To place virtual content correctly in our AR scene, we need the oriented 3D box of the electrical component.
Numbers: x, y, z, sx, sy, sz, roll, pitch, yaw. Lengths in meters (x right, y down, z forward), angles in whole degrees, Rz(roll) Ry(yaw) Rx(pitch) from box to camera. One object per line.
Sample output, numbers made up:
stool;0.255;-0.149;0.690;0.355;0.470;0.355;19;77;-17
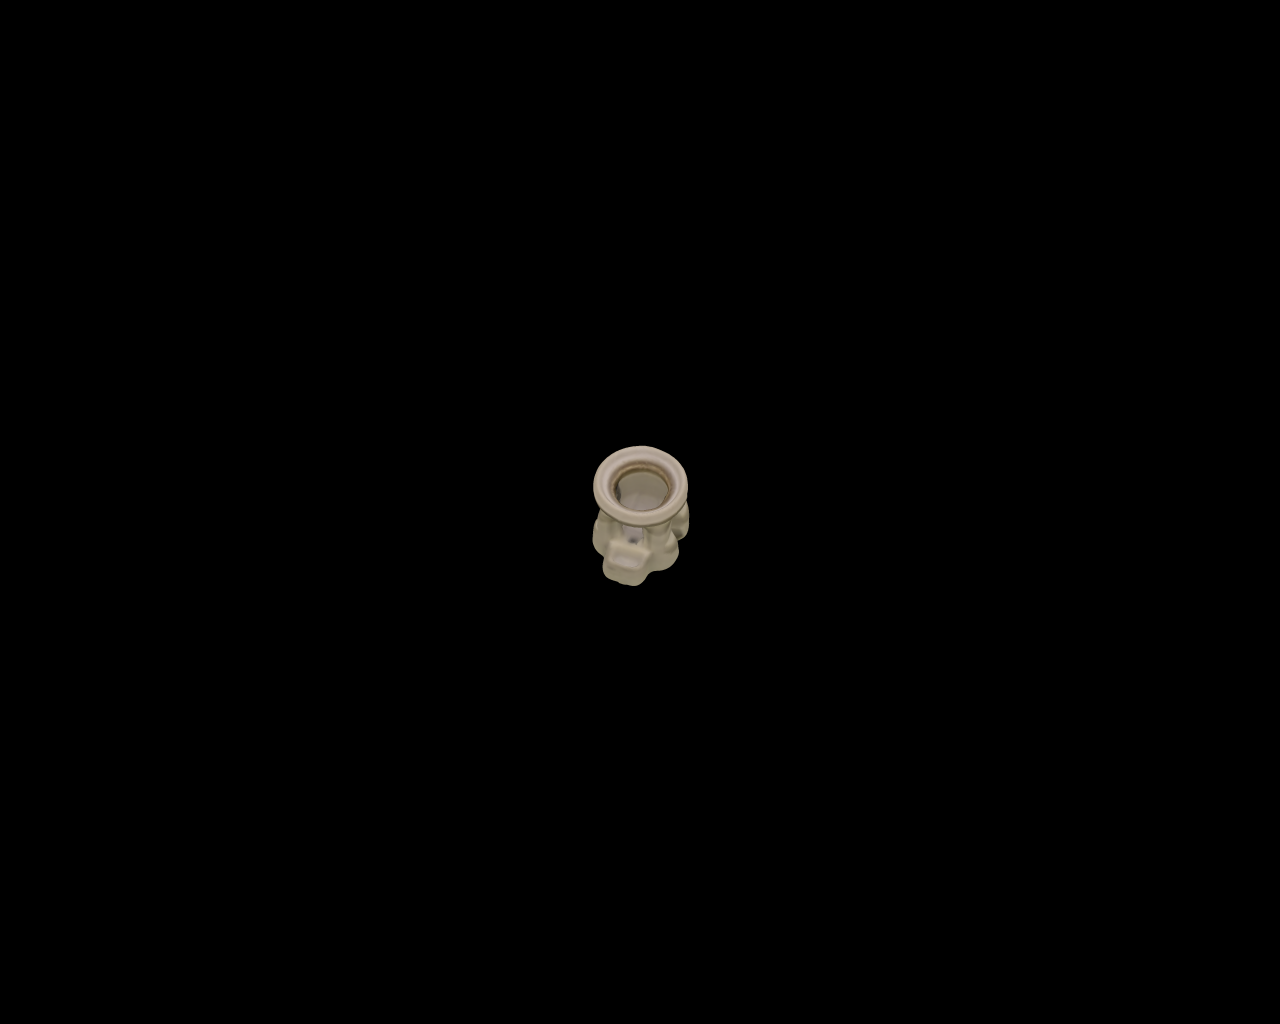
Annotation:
electrical component;0.001;-0.003;0.650;0.058;0.078;0.056;15;-36;11
